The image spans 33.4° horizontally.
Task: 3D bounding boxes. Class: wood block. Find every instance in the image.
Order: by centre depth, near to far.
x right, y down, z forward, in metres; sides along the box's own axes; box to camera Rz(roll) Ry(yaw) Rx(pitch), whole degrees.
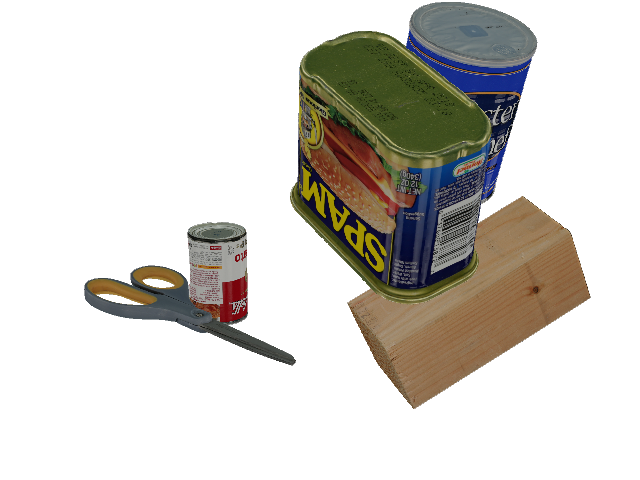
[{"bbox_3d":[0.144,0.059,1.037,0.206,0.091,0.090,-31,34,-7],"label":"wood block"}]

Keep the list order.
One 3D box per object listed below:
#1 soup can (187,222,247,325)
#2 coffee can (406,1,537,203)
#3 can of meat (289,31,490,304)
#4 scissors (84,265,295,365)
[{"bbox_3d":[-0.116,0.037,1.205,0.068,0.102,0.068,1,18,0],"label":"soup can"},{"bbox_3d":[0.112,-0.112,0.888,0.102,0.140,0.103,6,36,-5],"label":"coffee can"},{"bbox_3d":[0.030,-0.036,0.491,0.057,0.084,0.102,-24,49,-25],"label":"can of meat"},{"bbox_3d":[-0.098,0.057,0.884,0.202,0.016,0.096,13,24,17],"label":"scissors"}]
